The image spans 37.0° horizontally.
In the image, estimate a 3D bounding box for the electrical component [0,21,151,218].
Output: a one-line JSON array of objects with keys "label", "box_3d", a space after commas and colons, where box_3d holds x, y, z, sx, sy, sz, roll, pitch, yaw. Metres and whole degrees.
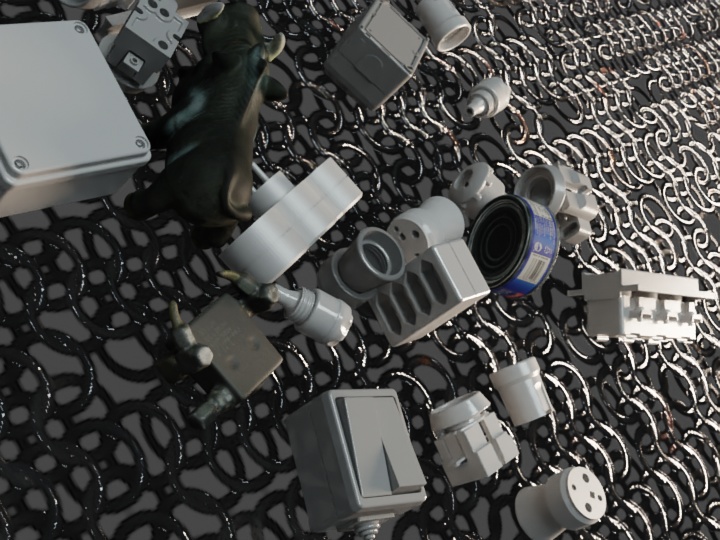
[{"label": "electrical component", "box_3d": [-0.206, -0.097, 0.680, 0.109, 0.056, 0.108, -19, 76, -48]}]

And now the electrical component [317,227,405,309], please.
[{"label": "electrical component", "box_3d": [0.000, 0.000, 0.801, 0.045, 0.055, 0.045, 23, 49, -29]}]

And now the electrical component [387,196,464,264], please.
[{"label": "electrical component", "box_3d": [0.053, -0.031, 0.880, 0.055, 0.045, 0.045, -31, 85, -48]}]

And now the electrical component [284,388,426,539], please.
[{"label": "electrical component", "box_3d": [0.000, 0.129, 0.707, 0.062, 0.061, 0.096, 4, 60, -41]}]

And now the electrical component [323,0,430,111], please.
[{"label": "electrical component", "box_3d": [0.014, -0.192, 0.949, 0.062, 0.061, 0.096, 41, 34, -13]}]

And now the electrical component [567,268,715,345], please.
[{"label": "electrical component", "box_3d": [0.265, 0.036, 1.010, 0.121, 0.079, 0.063, 6, 81, -40]}]

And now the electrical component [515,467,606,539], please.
[{"label": "electrical component", "box_3d": [0.152, 0.178, 0.816, 0.045, 0.055, 0.045, 23, 49, -29]}]

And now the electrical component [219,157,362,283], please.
[{"label": "electrical component", "box_3d": [-0.059, -0.047, 0.781, 0.073, 0.052, 0.138, 48, 40, -5]}]

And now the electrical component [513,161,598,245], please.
[{"label": "electrical component", "box_3d": [0.182, -0.067, 1.013, 0.057, 0.058, 0.078, 15, 53, -38]}]

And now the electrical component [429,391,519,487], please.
[{"label": "electrical component", "box_3d": [0.082, 0.123, 0.799, 0.066, 0.048, 0.055, -23, 87, -48]}]

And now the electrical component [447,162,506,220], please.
[{"label": "electrical component", "box_3d": [0.112, -0.062, 0.956, 0.062, 0.048, 0.048, 40, 42, -23]}]

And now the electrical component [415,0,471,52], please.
[{"label": "electrical component", "box_3d": [0.081, -0.245, 1.059, 0.040, 0.040, 0.046, -14, 67, -47]}]

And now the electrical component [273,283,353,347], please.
[{"label": "electrical component", "box_3d": [-0.037, 0.028, 0.764, 0.061, 0.035, 0.035, 29, 46, -21]}]

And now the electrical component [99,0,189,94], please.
[{"label": "electrical component", "box_3d": [-0.157, -0.158, 0.768, 0.048, 0.055, 0.066, 34, 44, -20]}]

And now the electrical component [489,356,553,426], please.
[{"label": "electrical component", "box_3d": [0.131, 0.098, 0.866, 0.040, 0.040, 0.046, -14, 79, -47]}]

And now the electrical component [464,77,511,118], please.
[{"label": "electrical component", "box_3d": [0.120, -0.163, 1.040, 0.035, 0.035, 0.061, 52, 43, -1]}]

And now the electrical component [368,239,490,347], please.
[{"label": "electrical component", "box_3d": [0.063, 0.015, 0.827, 0.076, 0.083, 0.047, -14, 73, -46]}]

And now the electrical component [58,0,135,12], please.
[{"label": "electrical component", "box_3d": [-0.195, -0.217, 0.783, 0.066, 0.048, 0.055, 50, 34, -3]}]
